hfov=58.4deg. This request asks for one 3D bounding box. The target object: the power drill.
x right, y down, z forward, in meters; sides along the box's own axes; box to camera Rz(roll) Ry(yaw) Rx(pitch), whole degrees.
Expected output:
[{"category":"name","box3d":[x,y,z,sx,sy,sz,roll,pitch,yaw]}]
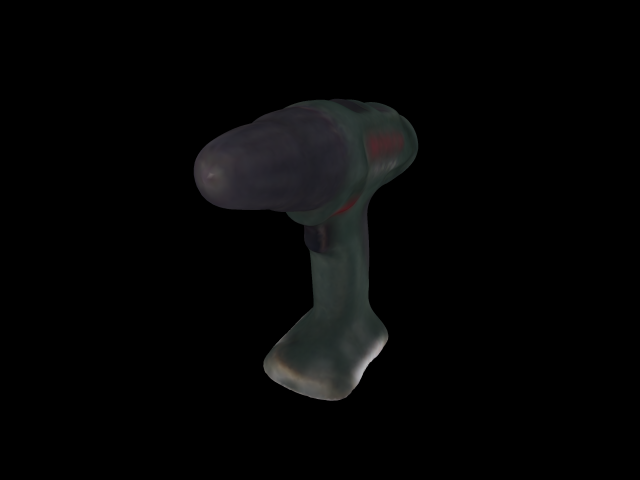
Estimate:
[{"category":"power drill","box3d":[0.004,0.001,0.400,0.075,0.208,0.230,14,32,24]}]
